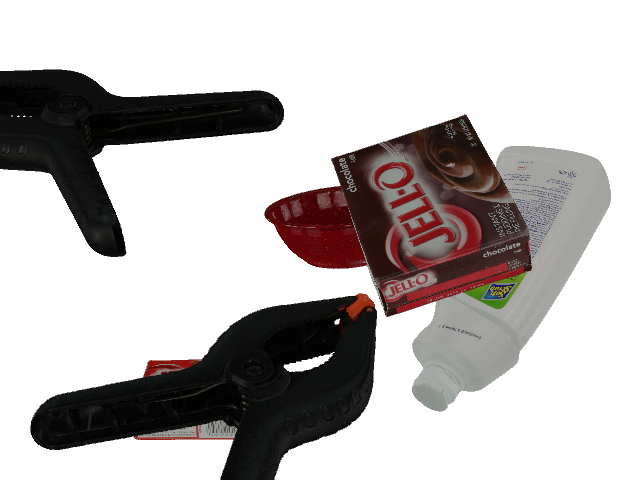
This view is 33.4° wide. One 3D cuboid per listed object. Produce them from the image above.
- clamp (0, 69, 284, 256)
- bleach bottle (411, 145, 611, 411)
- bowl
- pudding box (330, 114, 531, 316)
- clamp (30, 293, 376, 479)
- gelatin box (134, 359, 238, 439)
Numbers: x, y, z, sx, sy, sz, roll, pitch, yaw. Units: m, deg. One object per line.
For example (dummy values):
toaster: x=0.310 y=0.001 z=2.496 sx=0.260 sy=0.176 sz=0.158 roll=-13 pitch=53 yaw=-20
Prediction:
clamp: x=-0.138 y=-0.069 z=0.642 sx=0.210 sy=0.036 sz=0.164 roll=23 pitch=42 yaw=31
bleach bottle: x=0.136 y=0.029 z=0.836 sx=0.103 sy=0.068 sz=0.250 roll=10 pitch=48 yaw=37
bowl: x=0.027 y=-0.011 z=1.066 sx=0.162 sy=0.055 sz=0.162 roll=-6 pitch=16 yaw=2
pudding box: x=0.063 y=-0.017 z=0.633 sx=0.090 sy=0.039 sz=0.113 roll=-18 pitch=43 yaw=-1
clamp: x=-0.027 y=0.078 z=0.475 sx=0.171 sy=0.039 sz=0.120 roll=-26 pitch=49 yaw=-30
gelatin box: x=-0.095 y=0.119 z=0.813 sx=0.089 sy=0.030 sz=0.073 roll=-1 pitch=24 yaw=4
